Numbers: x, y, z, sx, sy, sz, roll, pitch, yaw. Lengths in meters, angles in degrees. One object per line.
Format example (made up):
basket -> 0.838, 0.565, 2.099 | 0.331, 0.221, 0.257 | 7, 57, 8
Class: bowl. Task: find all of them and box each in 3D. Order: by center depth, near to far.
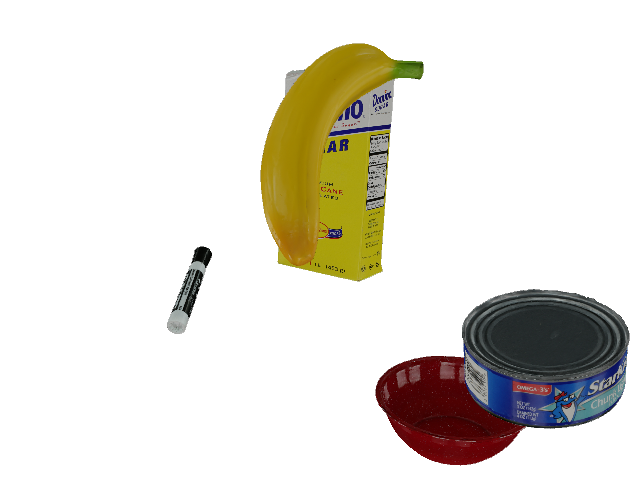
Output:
bowl -> 0.135, 0.180, 1.085 | 0.162, 0.055, 0.162 | 2, 24, -1

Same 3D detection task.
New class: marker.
marker -> -0.132, 0.047, 1.084 | 0.020, 0.020, 0.121 | 0, 38, 11

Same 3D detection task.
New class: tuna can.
tuna can -> 0.118, 0.062, 0.565 | 0.086, 0.034, 0.086 | -4, 27, 2

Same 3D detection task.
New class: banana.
banana -> 0.002, -0.070, 0.681 | 0.070, 0.197, 0.037 | 21, -35, 13

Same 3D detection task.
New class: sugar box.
sugar box -> 0.012, -0.059, 0.943 | 0.093, 0.176, 0.048 | 11, 18, 33
